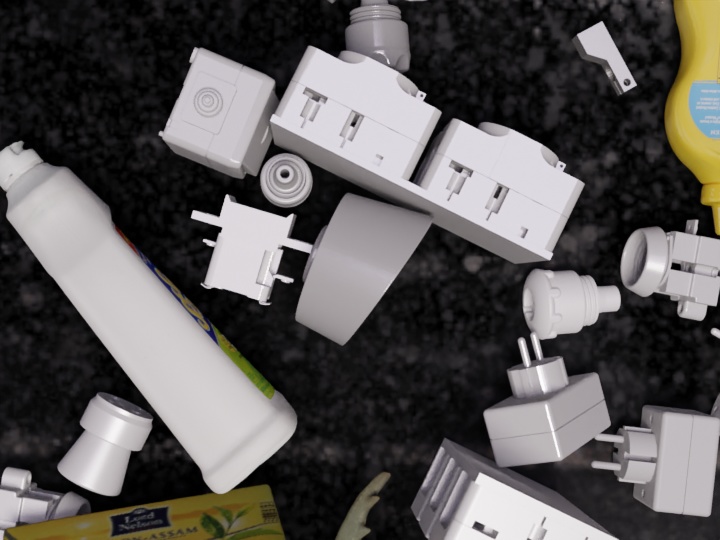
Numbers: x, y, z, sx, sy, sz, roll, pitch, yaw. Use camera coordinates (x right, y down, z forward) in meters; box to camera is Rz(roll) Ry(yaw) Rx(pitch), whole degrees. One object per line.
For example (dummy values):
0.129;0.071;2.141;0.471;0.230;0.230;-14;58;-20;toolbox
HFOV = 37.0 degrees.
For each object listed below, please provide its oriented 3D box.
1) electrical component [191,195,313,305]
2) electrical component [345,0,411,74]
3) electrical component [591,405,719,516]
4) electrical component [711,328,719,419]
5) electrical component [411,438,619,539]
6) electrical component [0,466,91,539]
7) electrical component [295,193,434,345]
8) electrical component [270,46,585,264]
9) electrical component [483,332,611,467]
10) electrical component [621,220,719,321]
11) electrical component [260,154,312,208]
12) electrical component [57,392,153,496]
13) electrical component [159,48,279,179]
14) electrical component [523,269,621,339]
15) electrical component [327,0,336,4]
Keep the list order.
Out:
-0.074;-0.013;0.716;0.081;0.042;0.063;17;91;0;electrical component
0.011;-0.162;0.723;0.043;0.043;0.062;-4;88;-3;electrical component
0.195;0.126;0.726;0.077;0.047;0.065;7;89;-3;electrical component
0.274;0.050;0.729;0.074;0.052;0.138;30;87;-2;electrical component
0.088;0.160;0.668;0.089;0.150;0.061;26;87;-2;electrical component
-0.210;0.167;0.706;0.055;0.048;0.066;9;89;5;electrical component
0.000;0.000;0.693;0.064;0.099;0.099;22;88;4;electrical component
0.041;-0.073;0.691;0.186;0.105;0.060;26;88;-2;electrical component
0.118;0.079;0.700;0.047;0.083;0.075;-15;90;35;electrical component
0.212;-0.003;0.730;0.055;0.048;0.066;10;89;-10;electrical component
-0.049;-0.060;0.708;0.035;0.061;0.035;0;89;-3;electrical component
-0.167;0.114;0.708;0.045;0.045;0.055;26;88;-2;electrical component
-0.086;-0.098;0.690;0.061;0.096;0.061;22;88;-4;electrical component
0.144;0.021;0.727;0.062;0.048;0.048;-4;89;-10;electrical component
-0.039;-0.204;0.720;0.062;0.043;0.043;35;88;-3;electrical component
